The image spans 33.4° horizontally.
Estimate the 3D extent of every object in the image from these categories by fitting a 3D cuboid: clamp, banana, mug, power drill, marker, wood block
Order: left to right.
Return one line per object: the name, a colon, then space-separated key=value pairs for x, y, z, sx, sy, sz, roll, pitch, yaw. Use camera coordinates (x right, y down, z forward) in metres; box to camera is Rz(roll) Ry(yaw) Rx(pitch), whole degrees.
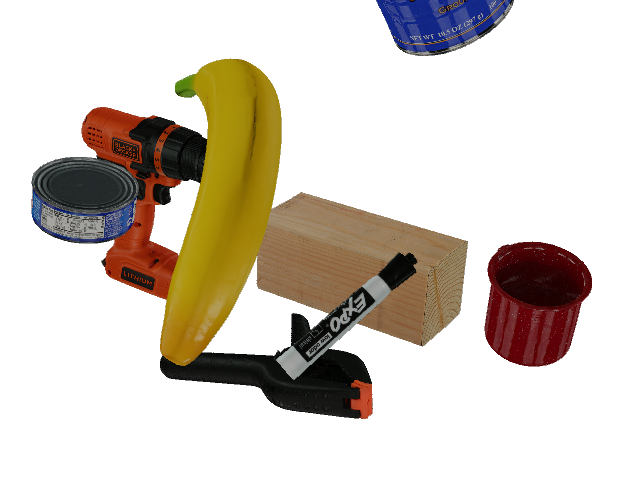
power drill: x=-0.160 y=-0.034 z=1.089 sx=0.185 sy=0.188 sz=0.057 roll=20 pitch=32 yaw=26
banana: x=-0.047 y=-0.031 z=0.524 sx=0.037 sy=0.198 sz=0.070 roll=24 pitch=-49 yaw=-25
clamp: x=-0.020 y=0.112 z=0.960 sx=0.210 sy=0.036 sz=0.164 roll=12 pitch=22 yaw=43
marker: x=0.021 y=0.051 z=0.747 sx=0.121 sy=0.020 sz=0.020 roll=-41 pitch=6 yaw=-7
wood block: x=0.041 y=0.027 z=1.136 sx=0.206 sy=0.091 sz=0.090 roll=18 pitch=30 yaw=28
mug: x=0.191 y=0.054 z=0.989 sx=0.093 sy=0.081 sz=0.117 roll=-13 pitch=42 yaw=-17

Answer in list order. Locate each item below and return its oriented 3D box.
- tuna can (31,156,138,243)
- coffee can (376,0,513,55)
tuna can: x=-0.194 y=-0.033 z=0.877 sx=0.086 sy=0.034 sz=0.086 roll=8 pitch=32 yaw=-6
coffee can: x=0.077 y=-0.227 z=0.810 sx=0.103 sy=0.102 sz=0.140 roll=0 pitch=-43 yaw=35
